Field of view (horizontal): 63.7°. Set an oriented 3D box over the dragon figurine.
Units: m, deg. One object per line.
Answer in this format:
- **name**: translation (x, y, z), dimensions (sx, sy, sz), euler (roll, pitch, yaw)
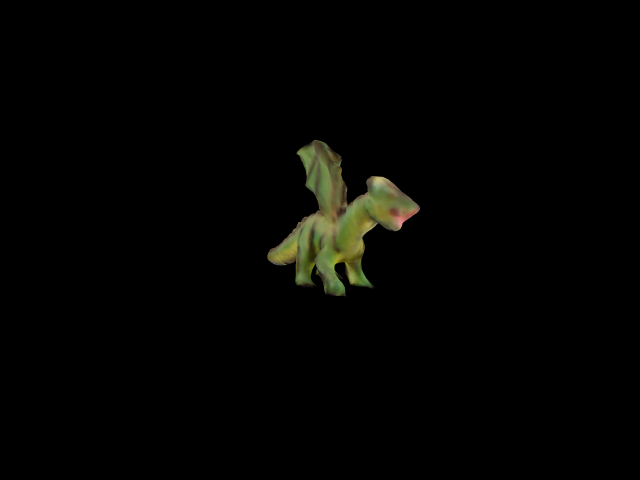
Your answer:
- **dragon figurine**: translation (0.003, -0.043, 0.850), dimensions (0.122, 0.241, 0.412), euler (-5, 10, -35)
